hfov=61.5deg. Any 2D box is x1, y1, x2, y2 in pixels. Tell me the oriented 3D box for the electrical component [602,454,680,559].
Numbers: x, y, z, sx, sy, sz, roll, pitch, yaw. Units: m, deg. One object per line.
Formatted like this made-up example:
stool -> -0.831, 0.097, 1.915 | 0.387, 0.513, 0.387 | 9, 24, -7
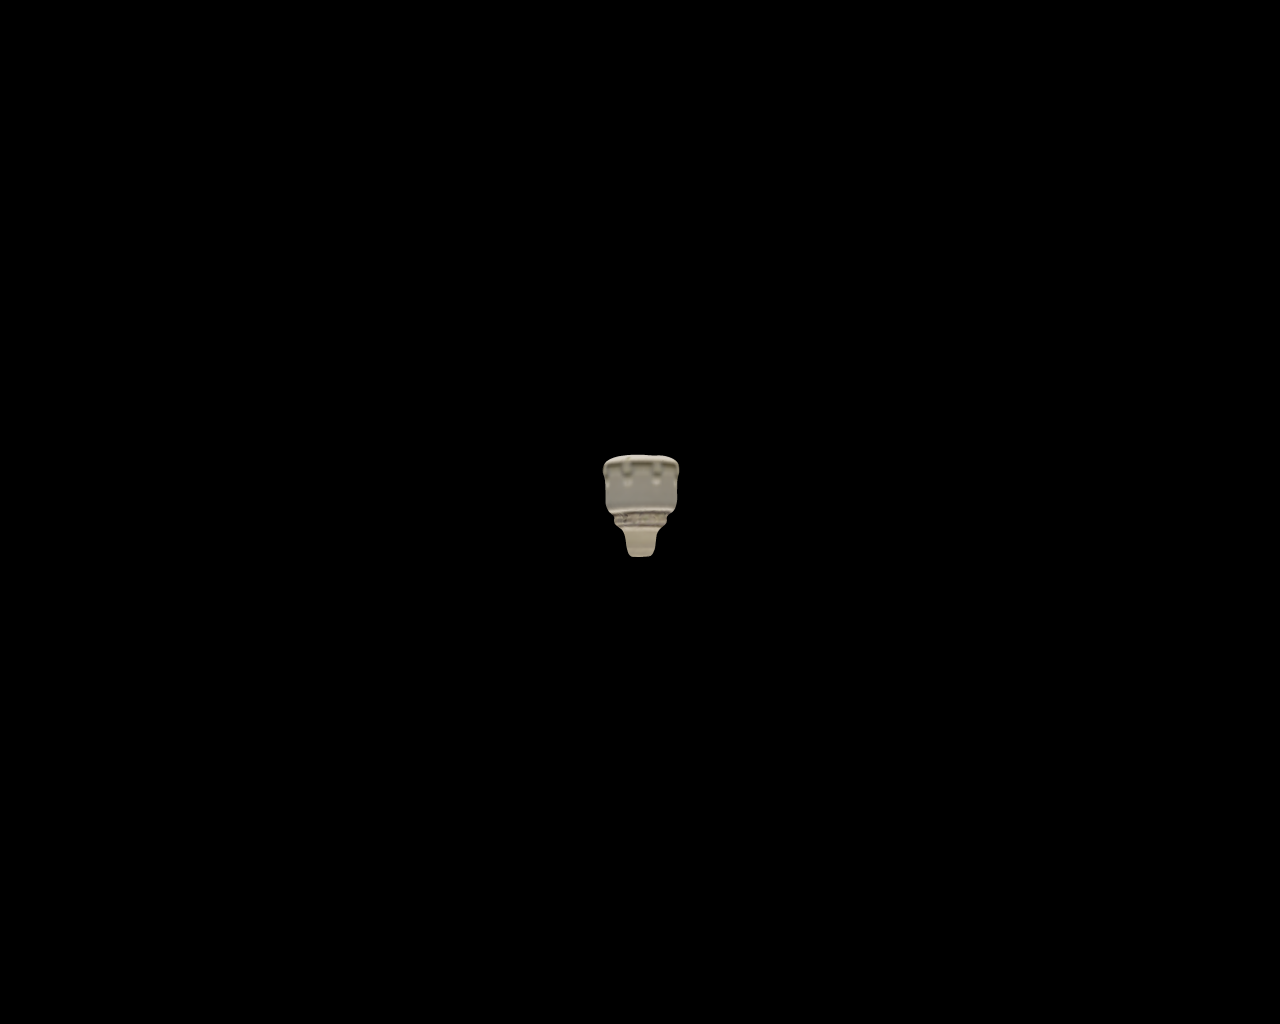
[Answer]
electrical component -> 0.001, -0.003, 0.650 | 0.048, 0.062, 0.048 | 0, -5, 0
